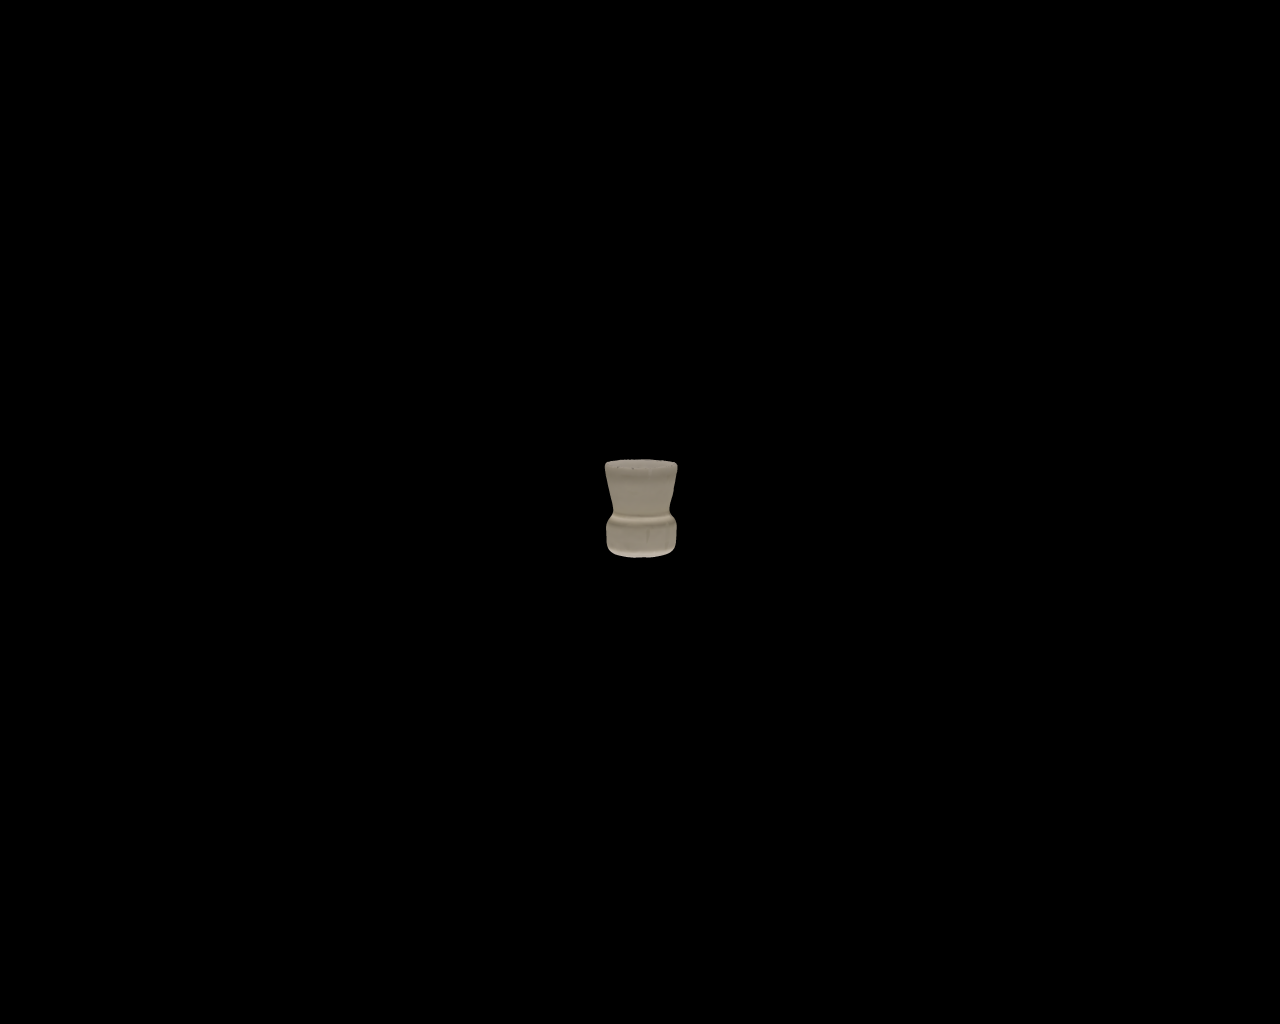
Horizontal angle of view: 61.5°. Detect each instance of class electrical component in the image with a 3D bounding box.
[{"bbox_3d":[0.001,-0.003,0.650,0.045,0.055,0.045,0,9,0],"label":"electrical component"}]
